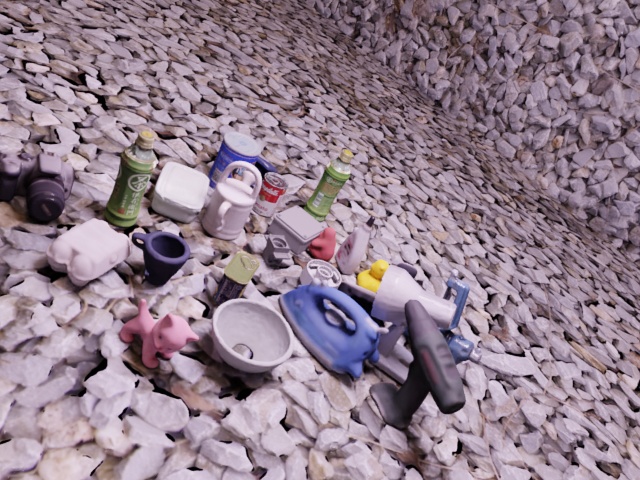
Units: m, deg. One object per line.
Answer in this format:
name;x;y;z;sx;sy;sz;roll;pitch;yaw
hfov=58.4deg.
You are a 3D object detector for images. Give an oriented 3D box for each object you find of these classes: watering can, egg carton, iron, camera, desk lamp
watering can;-0.202;-0.107;1.356;0.101;0.194;0.172;17;34;-21
egg carton;-0.439;0.023;1.097;0.107;0.069;0.150;33;32;4
iron;0.027;0.162;1.218;0.258;0.141;0.119;41;33;17
camera;-0.567;-0.111;1.149;0.144;0.100;0.136;7;38;-33
desk lamp;0.187;0.183;1.252;0.203;0.213;0.118;34;32;7

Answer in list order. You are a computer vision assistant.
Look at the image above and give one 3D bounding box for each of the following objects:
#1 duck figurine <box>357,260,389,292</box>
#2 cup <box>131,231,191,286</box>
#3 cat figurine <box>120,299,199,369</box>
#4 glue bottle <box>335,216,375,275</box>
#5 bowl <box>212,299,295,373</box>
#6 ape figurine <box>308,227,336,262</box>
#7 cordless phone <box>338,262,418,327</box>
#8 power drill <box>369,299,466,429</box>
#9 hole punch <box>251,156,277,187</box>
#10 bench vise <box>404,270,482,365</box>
duck figurine;0.144;0.091;1.467;0.077;0.086;0.104;28;32;-3
cup;-0.328;0.039;1.142;0.118;0.095;0.091;24;32;-10
cat figurine;-0.277;0.156;0.998;0.127;0.117;0.067;40;33;16
glue bottle;0.096;0.005;1.466;0.037;0.173;0.078;8;38;-31
bowl;-0.137;0.196;1.099;0.168;0.074;0.167;21;33;-14
ape figurine;0.014;0.005;1.474;0.078;0.092;0.076;6;39;-34
cordless phone;0.133;0.105;1.344;0.148;0.185;0.094;23;32;-12
power drill;0.188;0.265;1.143;0.076;0.208;0.229;4;40;-36
hole punch;-0.178;-0.212;1.621;0.108;0.091;0.101;34;32;6
bench vise;0.308;0.185;1.344;0.207;0.219;0.122;33;32;5
